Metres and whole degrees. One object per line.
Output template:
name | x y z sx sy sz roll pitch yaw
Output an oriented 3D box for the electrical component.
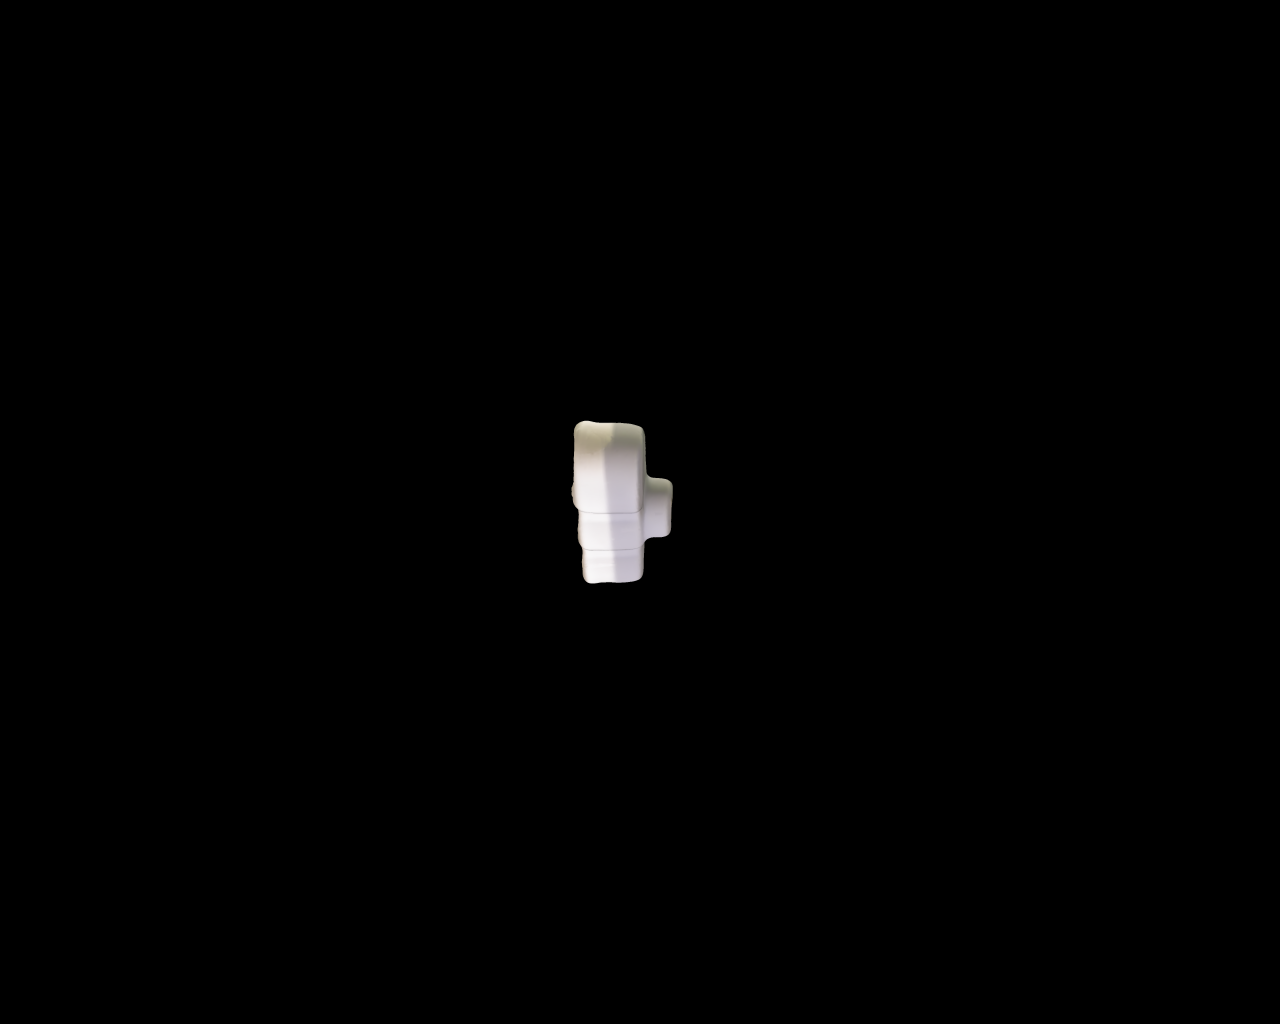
electrical component | 0.001 -0.003 0.650 0.074 0.052 0.138 0 -32 0
